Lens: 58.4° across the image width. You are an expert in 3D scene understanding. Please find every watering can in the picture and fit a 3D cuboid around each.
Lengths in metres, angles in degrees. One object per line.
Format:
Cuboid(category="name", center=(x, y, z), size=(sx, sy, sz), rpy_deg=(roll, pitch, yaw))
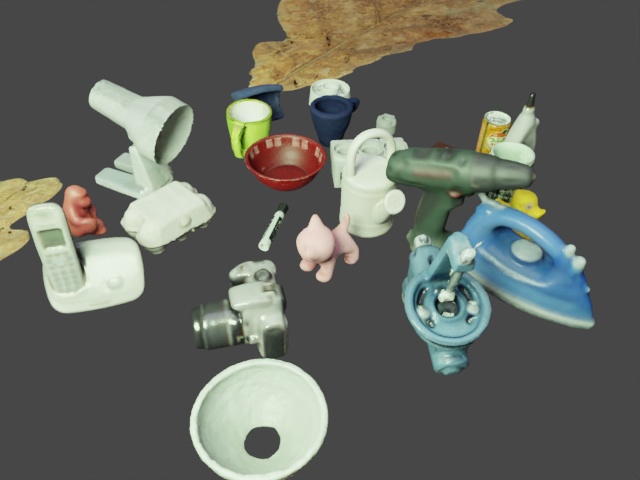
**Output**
Cuboid(category="watering can", center=(0.093, -0.103, 0.996), size=(0.101, 0.194, 0.172), rpy_deg=(-34, 53, -31))

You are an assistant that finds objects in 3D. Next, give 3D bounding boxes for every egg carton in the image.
Cuboid(category="egg carton", center=(-0.266, -0.041, 1.013), size=(0.107, 0.069, 0.151), rpy_deg=(33, 52, 30))

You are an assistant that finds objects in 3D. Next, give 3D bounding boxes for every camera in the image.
Cuboid(category="camera", center=(-0.121, 0.100, 0.843), size=(0.137, 0.101, 0.143), rpy_deg=(-9, 44, -11))

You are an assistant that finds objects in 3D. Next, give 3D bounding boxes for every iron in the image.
Cuboid(category="iron", center=(0.333, 0.023, 0.906), size=(0.257, 0.141, 0.119), rpy_deg=(34, 52, 30))

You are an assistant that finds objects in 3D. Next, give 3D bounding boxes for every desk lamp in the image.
Cuboid(category="desk lamp", center=(-0.333, -0.182, 1.057), size=(0.202, 0.214, 0.118), rpy_deg=(18, 46, 17))

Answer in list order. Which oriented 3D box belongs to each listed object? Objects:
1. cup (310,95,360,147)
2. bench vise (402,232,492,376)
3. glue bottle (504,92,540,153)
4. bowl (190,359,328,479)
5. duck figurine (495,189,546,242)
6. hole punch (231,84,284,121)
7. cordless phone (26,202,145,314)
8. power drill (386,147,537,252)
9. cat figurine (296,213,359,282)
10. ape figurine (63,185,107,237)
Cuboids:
Cuboid(category="cup", center=(0.034, -0.254, 1.229), size=(0.118, 0.095, 0.091), rpy_deg=(-26, 49, -26))
Cuboid(category="bench vise", center=(0.162, 0.055, 0.811), size=(0.122, 0.220, 0.207), rpy_deg=(-17, 46, -19))
Cuboid(category="glue bottle", center=(0.403, -0.215, 1.138), size=(0.078, 0.173, 0.037), rpy_deg=(-23, 48, -23))
Cuboid(category="bowl", center=(-0.073, 0.237, 0.717), size=(0.167, 0.075, 0.167), rpy_deg=(1, 43, 0))
Cuboid(category="duck figurine", center=(0.357, -0.054, 1.029), size=(0.078, 0.086, 0.104), rpy_deg=(-33, 53, -31))
Cuboid(category="hole punch", center=(-0.145, -0.324, 1.303), size=(0.109, 0.091, 0.100), rpy_deg=(-18, 46, -19))
Cuboid(category="cordless phone", center=(-0.350, 0.018, 0.863), size=(0.148, 0.185, 0.094), rpy_deg=(-12, 45, -13))
Cuboid(category="power drill", center=(0.218, -0.063, 0.946), size=(0.229, 0.208, 0.076), rpy_deg=(17, 46, 17))
Cuboid(category="cat figurine", center=(0.009, 0.003, 0.937), size=(0.067, 0.118, 0.128), rpy_deg=(33, 52, 30))
Cuboid(category="ape figurine", center=(-0.421, -0.055, 1.008), size=(0.076, 0.092, 0.077), rpy_deg=(-2, 43, -3))
